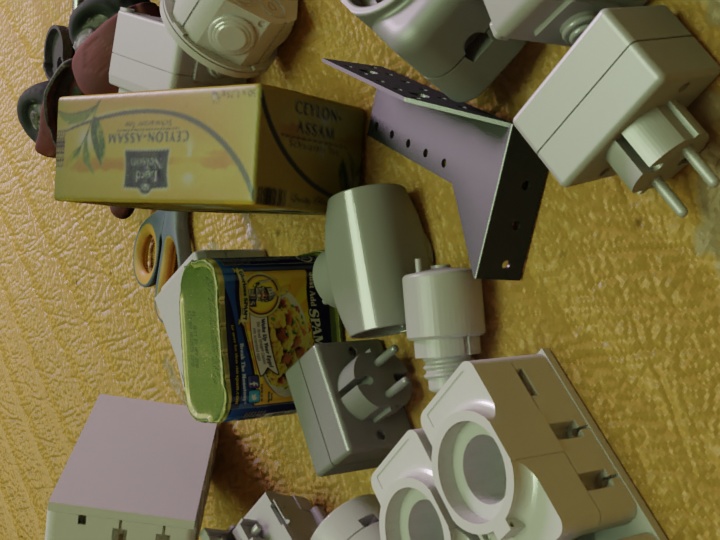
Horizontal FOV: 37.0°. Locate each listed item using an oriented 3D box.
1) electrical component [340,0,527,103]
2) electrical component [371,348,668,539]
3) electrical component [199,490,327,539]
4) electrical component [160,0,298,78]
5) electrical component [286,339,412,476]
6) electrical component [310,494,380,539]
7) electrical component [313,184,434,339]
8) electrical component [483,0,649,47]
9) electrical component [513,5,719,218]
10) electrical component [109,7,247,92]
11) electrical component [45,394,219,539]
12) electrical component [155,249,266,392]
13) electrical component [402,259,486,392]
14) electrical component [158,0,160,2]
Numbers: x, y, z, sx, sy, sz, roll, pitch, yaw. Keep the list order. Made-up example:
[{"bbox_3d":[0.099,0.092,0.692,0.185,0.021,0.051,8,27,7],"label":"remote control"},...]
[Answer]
[{"bbox_3d":[0.030,-0.131,0.519,0.053,0.059,0.095,-48,41,12],"label":"electrical component"},{"bbox_3d":[0.081,0.142,0.481,0.105,0.060,0.186,-57,48,38],"label":"electrical component"},{"bbox_3d":[-0.034,0.195,0.638,0.063,0.079,0.121,-51,49,15],"label":"electrical component"},{"bbox_3d":[-0.080,-0.165,0.676,0.051,0.080,0.080,-46,55,39],"label":"electrical component"},{"bbox_3d":[0.003,0.068,0.596,0.077,0.047,0.065,-45,56,45],"label":"electrical component"},{"bbox_3d":[0.006,0.160,0.591,0.047,0.055,0.055,43,125,40],"label":"electrical component"},{"bbox_3d":[0.000,0.000,0.600,0.079,0.044,0.077,-23,73,52],"label":"electrical component"},{"bbox_3d":[0.087,-0.140,0.459,0.061,0.062,0.096,-41,59,47],"label":"electrical component"},{"bbox_3d":[0.115,-0.057,0.438,0.076,0.047,0.065,56,135,19],"label":"electrical component"},{"bbox_3d":[-0.120,-0.137,0.733,0.096,0.062,0.061,25,109,42],"label":"electrical component"},{"bbox_3d":[-0.149,0.148,0.720,0.150,0.089,0.061,-94,13,-71],"label":"electrical component"},{"bbox_3d":[-0.092,0.041,0.715,0.062,0.061,0.096,-40,60,47],"label":"electrical component"},{"bbox_3d":[0.044,0.033,0.544,0.040,0.040,0.078,-9,84,54],"label":"electrical component"},{"bbox_3d":[-0.096,-0.235,0.715,0.074,0.052,0.138,30,115,50],"label":"electrical component"}]
